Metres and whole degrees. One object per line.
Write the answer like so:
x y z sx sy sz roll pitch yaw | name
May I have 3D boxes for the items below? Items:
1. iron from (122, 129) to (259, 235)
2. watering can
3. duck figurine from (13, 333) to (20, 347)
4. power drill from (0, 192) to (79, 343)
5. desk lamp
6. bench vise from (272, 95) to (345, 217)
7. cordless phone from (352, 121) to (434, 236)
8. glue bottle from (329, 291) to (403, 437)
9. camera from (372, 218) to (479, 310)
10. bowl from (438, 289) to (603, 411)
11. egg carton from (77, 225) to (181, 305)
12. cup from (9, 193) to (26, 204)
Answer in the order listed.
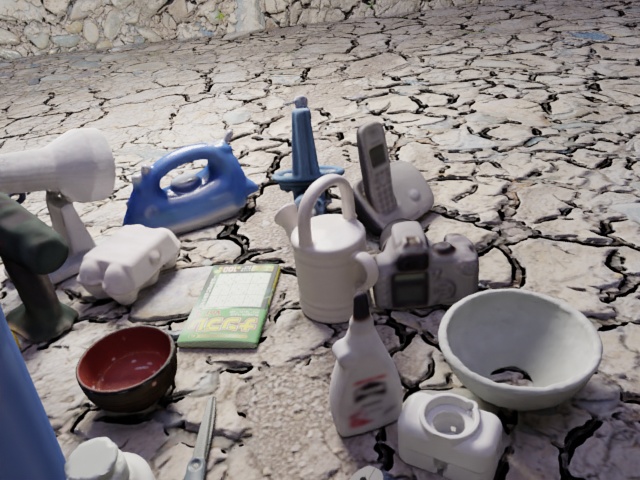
-0.247 -0.099 1.019 0.259 0.142 0.118 -24 36 -26 | iron
0.005 0.004 0.757 0.172 0.194 0.101 10 35 24 | watering can
-0.445 0.124 0.745 0.078 0.086 0.104 -25 36 -28 | duck figurine
-0.416 0.029 0.778 0.228 0.209 0.076 15 37 30 | power drill
-0.419 -0.056 0.911 0.117 0.214 0.204 21 41 36 | desk lamp
-0.010 -0.107 0.915 0.121 0.220 0.207 -14 32 -12 | bench vise
0.117 -0.113 0.935 0.093 0.185 0.148 23 42 38 | cordless phone
0.044 0.123 0.578 0.078 0.173 0.037 -16 33 -15 | glue bottle
0.139 0.017 0.802 0.143 0.101 0.136 -5 32 2 | camera
0.215 0.130 0.630 0.167 0.075 0.167 -4 32 3 | bowl
-0.289 0.034 0.880 0.107 0.069 0.150 8 34 22 | egg carton
-0.578 -0.039 1.025 0.118 0.095 0.091 -25 36 -28 | cup
